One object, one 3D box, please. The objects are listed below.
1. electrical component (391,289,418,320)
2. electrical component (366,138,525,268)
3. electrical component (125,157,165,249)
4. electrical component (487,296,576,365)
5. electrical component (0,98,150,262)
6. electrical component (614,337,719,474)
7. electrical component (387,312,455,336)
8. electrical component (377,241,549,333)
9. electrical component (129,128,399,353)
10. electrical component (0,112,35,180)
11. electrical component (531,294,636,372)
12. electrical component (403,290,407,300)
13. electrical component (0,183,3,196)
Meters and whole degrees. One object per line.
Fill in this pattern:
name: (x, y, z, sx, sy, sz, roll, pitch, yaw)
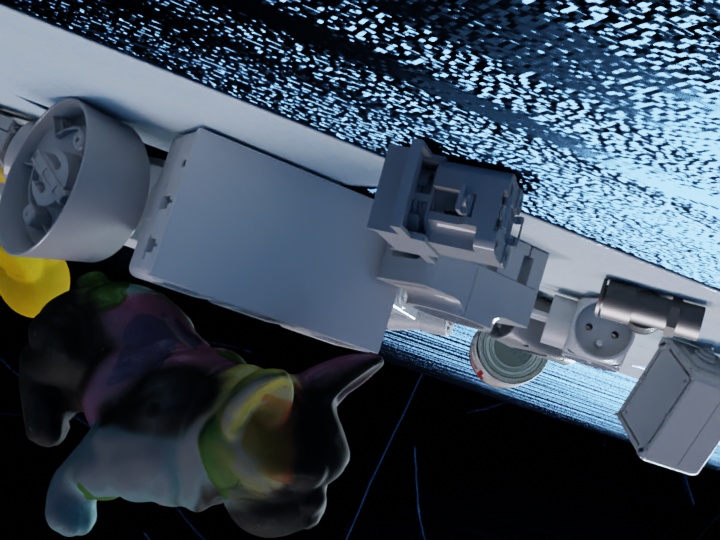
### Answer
electrical component: (0.000, 0.000, 0.825, 0.100, 0.048, 0.100, 15, 173, 23)
electrical component: (0.043, -0.028, 0.510, 0.064, 0.042, 0.081, 14, 173, 18)
electrical component: (-0.142, -0.044, 0.779, 0.150, 0.061, 0.089, 20, 173, -17)
electrical component: (0.130, 0.042, 0.861, 0.077, 0.043, 0.079, 22, 173, -32)
electrical component: (-0.176, -0.052, 0.646, 0.099, 0.099, 0.064, 12, 178, 38)
electrical component: (0.254, 0.101, 0.832, 0.061, 0.096, 0.061, 19, -157, -17)
electrical component: (0.062, 0.044, 1.065, 0.065, 0.044, 0.044, 10, 171, 20)
electrical component: (0.061, 0.002, 0.649, 0.089, 0.055, 0.050, 22, 172, -35)
electrical component: (-0.052, -0.015, 0.653, 0.150, 0.089, 0.062, 21, 173, -25)
electrical component: (-0.252, -0.090, 0.763, 0.055, 0.048, 0.066, 24, 174, 7)
electrical component: (0.155, 0.041, 0.779, 0.079, 0.044, 0.077, 17, 174, 9)
electrical component: (0.054, 0.002, 0.710, 0.040, 0.046, 0.040, 17, 173, 2)
electrical component: (-0.288, -0.081, 0.897, 0.080, 0.051, 0.080, 17, 174, 2)
